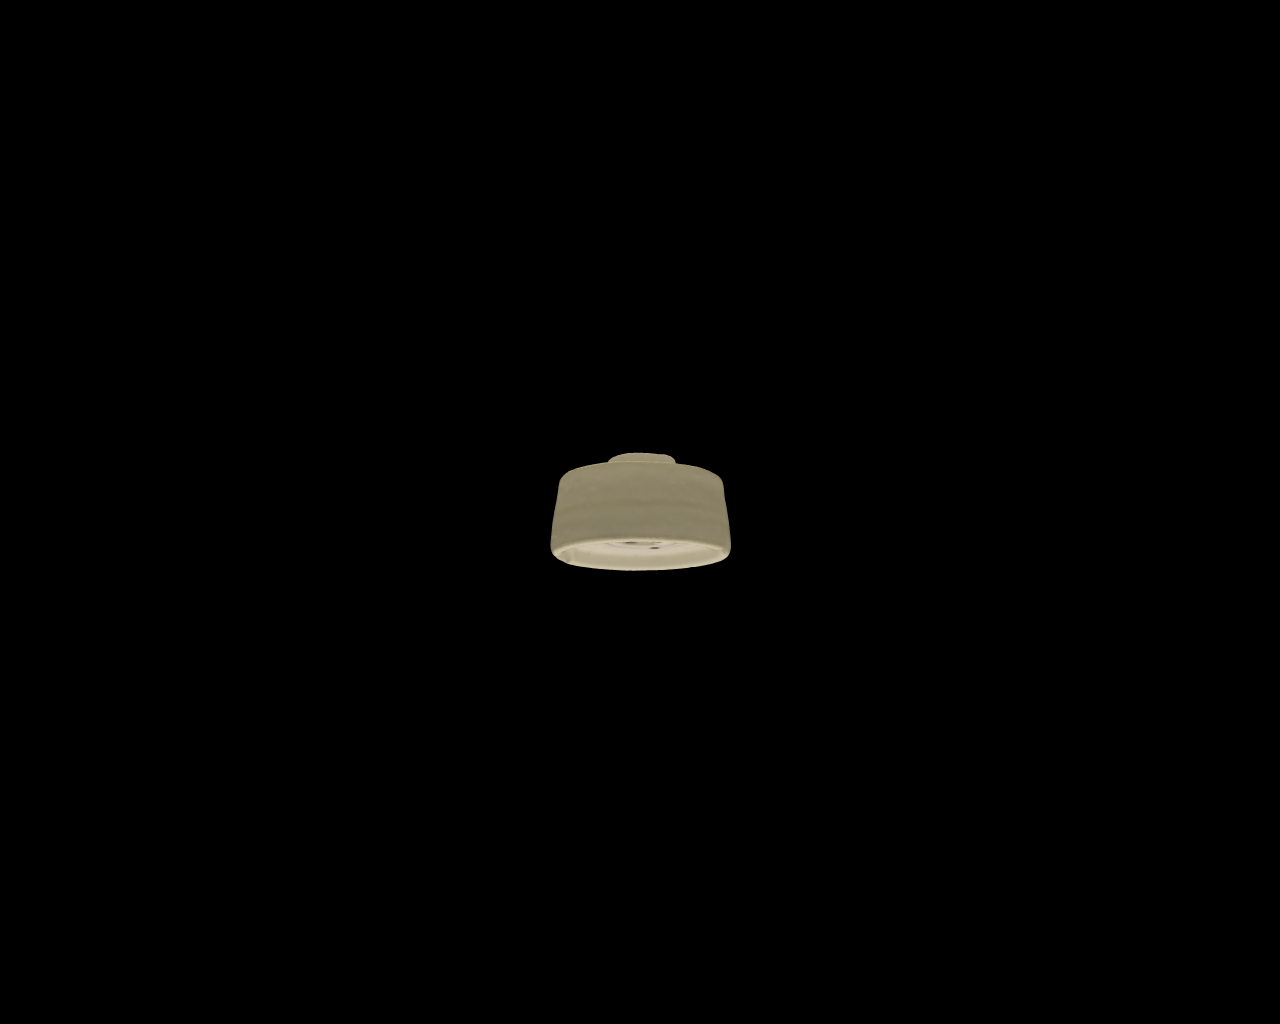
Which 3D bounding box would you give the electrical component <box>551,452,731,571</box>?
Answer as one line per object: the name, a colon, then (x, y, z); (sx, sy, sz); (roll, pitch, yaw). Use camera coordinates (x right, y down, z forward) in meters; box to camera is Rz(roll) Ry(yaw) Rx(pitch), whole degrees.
electrical component: (0.001, -0.003, 0.650); (0.108, 0.060, 0.108); (0, -12, 0)
